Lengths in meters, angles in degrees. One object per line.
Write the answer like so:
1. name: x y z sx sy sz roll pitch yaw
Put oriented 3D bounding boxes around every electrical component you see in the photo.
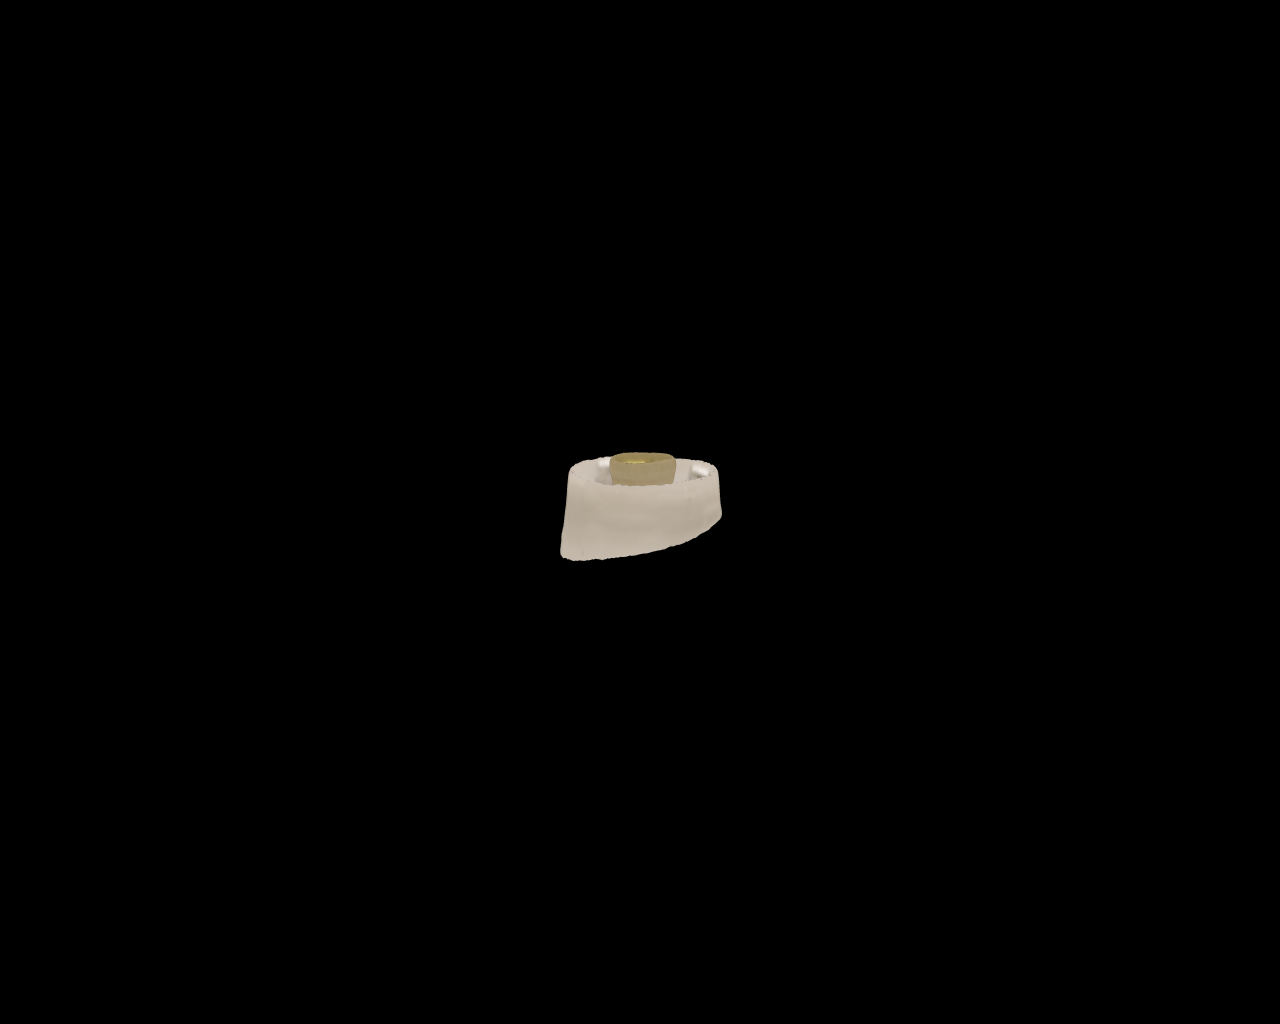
1. electrical component: 0.001 -0.003 0.650 0.099 0.064 0.099 0 14 0
